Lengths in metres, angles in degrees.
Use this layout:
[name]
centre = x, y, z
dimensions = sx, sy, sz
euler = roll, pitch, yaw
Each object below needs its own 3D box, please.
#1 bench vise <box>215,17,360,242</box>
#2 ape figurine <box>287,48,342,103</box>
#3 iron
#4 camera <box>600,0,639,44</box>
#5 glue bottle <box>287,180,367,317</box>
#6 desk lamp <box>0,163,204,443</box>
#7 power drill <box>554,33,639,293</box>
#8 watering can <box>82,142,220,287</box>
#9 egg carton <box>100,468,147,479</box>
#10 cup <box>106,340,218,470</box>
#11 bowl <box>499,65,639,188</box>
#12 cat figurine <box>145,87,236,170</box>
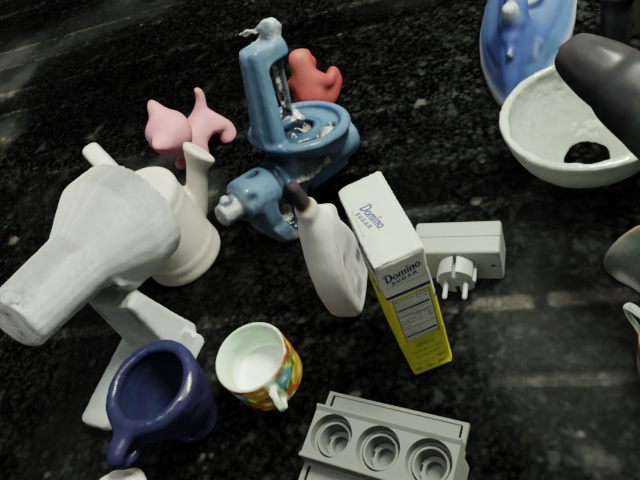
[bench vise]
centre = -0.043, -0.113, 0.636
dimensions = 0.121, 0.220, 0.207
euler = 5, 56, 28
[ape figurine]
centre = -0.015, -0.228, 0.805
dimensions = 0.077, 0.092, 0.076
euler = 5, 55, 27
[iron]
centre = 0.249, -0.295, 0.707
dimensions = 0.118, 0.142, 0.258
euler = 3, 54, 26
[camera]
centre = 0.388, -0.259, 0.643
dimensions = 0.142, 0.101, 0.137
euler = 10, 58, 30
[glue bottle]
centre = 0.005, 0.002, 0.552
dimensions = 0.037, 0.174, 0.078
euler = -5, 52, 21
[desk lamp]
centre = -0.206, 0.062, 0.571
dimensions = 0.117, 0.214, 0.203
euler = 2, 54, 26
[power drill]
centre = 0.274, -0.036, 0.437
dimensions = 0.076, 0.209, 0.228
euler = -37, 48, -8
[watering can]
centre = -0.199, -0.044, 0.668
dimensions = 0.100, 0.195, 0.173
euler = 17, 62, 34
[egg carton]
centre = -0.194, 0.278, 0.488
dimensions = 0.107, 0.070, 0.150
euler = -20, 48, 9
[cup]
centre = -0.143, 0.166, 0.539
dimensions = 0.091, 0.095, 0.118
euler = 6, 56, 28
[bowl]
centre = 0.273, -0.109, 0.589
dimensions = 0.167, 0.075, 0.167
euler = -12, 49, 15
[cat figurine]
centre = -0.194, -0.159, 0.811
dimensions = 0.067, 0.118, 0.128
euler = 16, 61, 34
